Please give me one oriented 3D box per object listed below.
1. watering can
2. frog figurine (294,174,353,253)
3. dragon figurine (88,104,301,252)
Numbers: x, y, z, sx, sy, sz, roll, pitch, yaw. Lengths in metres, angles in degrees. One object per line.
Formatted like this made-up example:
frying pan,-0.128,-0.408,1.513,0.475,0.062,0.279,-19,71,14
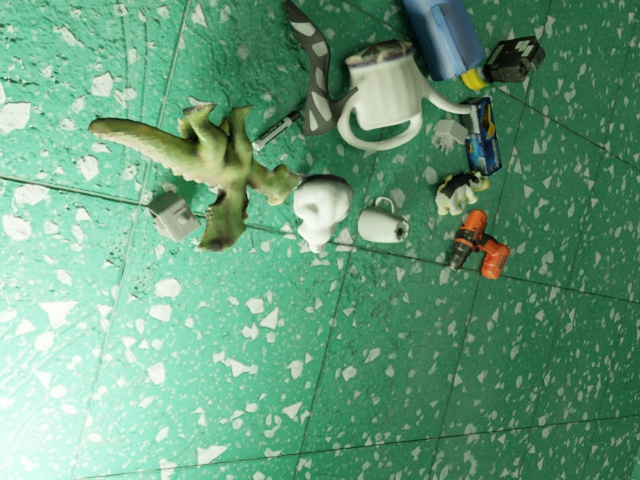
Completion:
watering can,0.182,-0.326,1.128,0.350,0.105,0.221,-22,112,-21
frog figurine,0.003,-0.053,1.056,0.137,0.122,0.160,7,84,-56
dragon figurine,-0.178,-0.097,0.861,0.414,0.122,0.241,-21,104,-50
